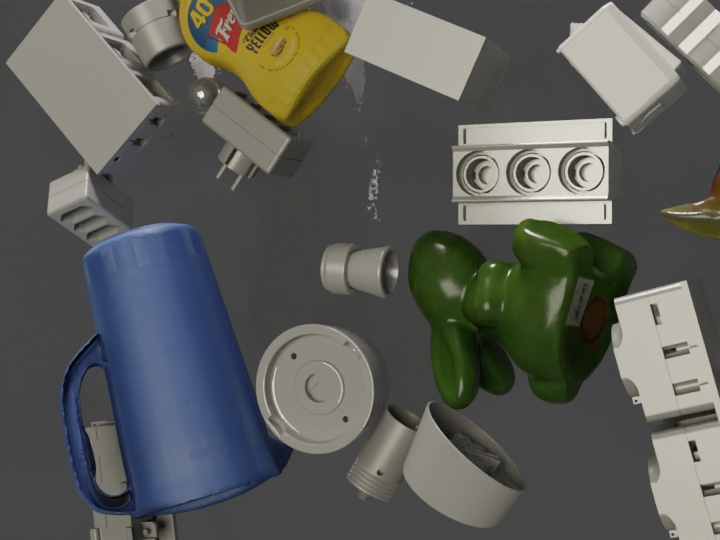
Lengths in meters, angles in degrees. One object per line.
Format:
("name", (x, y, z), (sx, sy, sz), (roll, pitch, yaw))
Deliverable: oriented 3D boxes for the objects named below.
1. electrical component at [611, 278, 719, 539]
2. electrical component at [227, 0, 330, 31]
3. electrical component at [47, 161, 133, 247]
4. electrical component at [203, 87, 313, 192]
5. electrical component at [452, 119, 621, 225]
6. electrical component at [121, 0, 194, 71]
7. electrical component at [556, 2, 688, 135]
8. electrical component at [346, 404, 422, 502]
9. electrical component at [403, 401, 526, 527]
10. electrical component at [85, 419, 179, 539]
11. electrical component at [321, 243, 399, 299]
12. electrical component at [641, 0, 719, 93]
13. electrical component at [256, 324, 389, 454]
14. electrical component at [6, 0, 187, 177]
("electrical component", (0.239, 0.104, 0.785), (0.060, 0.105, 0.186), (-16, 84, 22))
("electrical component", (-0.071, -0.271, 0.903), (0.109, 0.056, 0.108), (-23, 66, -8))
("electrical component", (-0.252, -0.074, 1.011), (0.047, 0.066, 0.076), (-21, 54, 21))
("electrical component", (-0.101, -0.106, 0.954), (0.083, 0.047, 0.075), (39, 104, 18))
("electrical component", (0.140, -0.075, 0.844), (0.121, 0.063, 0.078), (1, 92, 25))
("electrical component", (-0.183, -0.214, 0.983), (0.055, 0.055, 0.047), (-28, 84, 20))
("electrical component", (0.200, -0.160, 0.822), (0.061, 0.062, 0.096), (-42, 75, 17))
("electrical component", (0.022, 0.159, 0.908), (0.043, 0.043, 0.081), (33, 103, 19))
("electrical component", (0.084, 0.155, 0.854), (0.099, 0.099, 0.064), (32, 108, 19))
("electrical component", (-0.216, 0.200, 0.996), (0.079, 0.063, 0.121), (-8, 88, 22))
("electrical component", (0.000, 0.000, 0.915), (0.055, 0.045, 0.045), (5, 92, 23))
("electrical component", (0.282, -0.169, 0.793), (0.073, 0.052, 0.138), (-46, 75, 16))
("electrical component", (-0.027, 0.098, 0.918), (0.108, 0.060, 0.108), (0, 91, 22))
("electrical component", (-0.243, -0.170, 1.003), (0.089, 0.062, 0.150), (-46, 75, 16))
